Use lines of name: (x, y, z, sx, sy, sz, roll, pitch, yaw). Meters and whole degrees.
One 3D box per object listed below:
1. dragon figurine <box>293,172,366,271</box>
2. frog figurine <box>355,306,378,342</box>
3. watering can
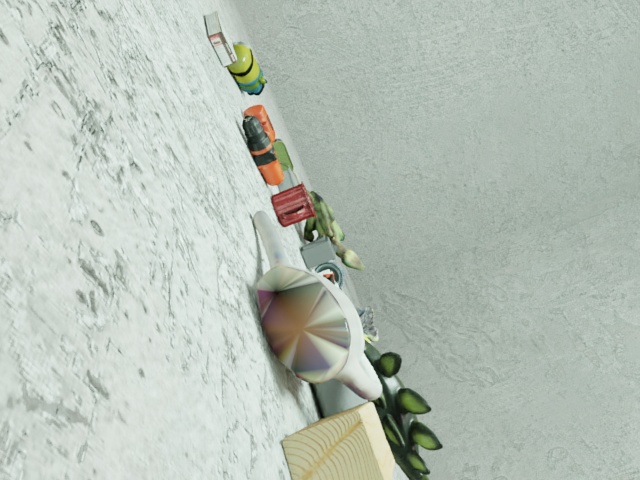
dragon figurine: (0.005, -0.075, 1.494, 0.414, 0.123, 0.239, 59, -13, 12)
frog figurine: (0.110, 0.291, 1.703, 0.137, 0.124, 0.157, 61, -32, -2)
watering can: (-0.029, 0.080, 0.731, 0.351, 0.104, 0.222, 53, 4, 16)
